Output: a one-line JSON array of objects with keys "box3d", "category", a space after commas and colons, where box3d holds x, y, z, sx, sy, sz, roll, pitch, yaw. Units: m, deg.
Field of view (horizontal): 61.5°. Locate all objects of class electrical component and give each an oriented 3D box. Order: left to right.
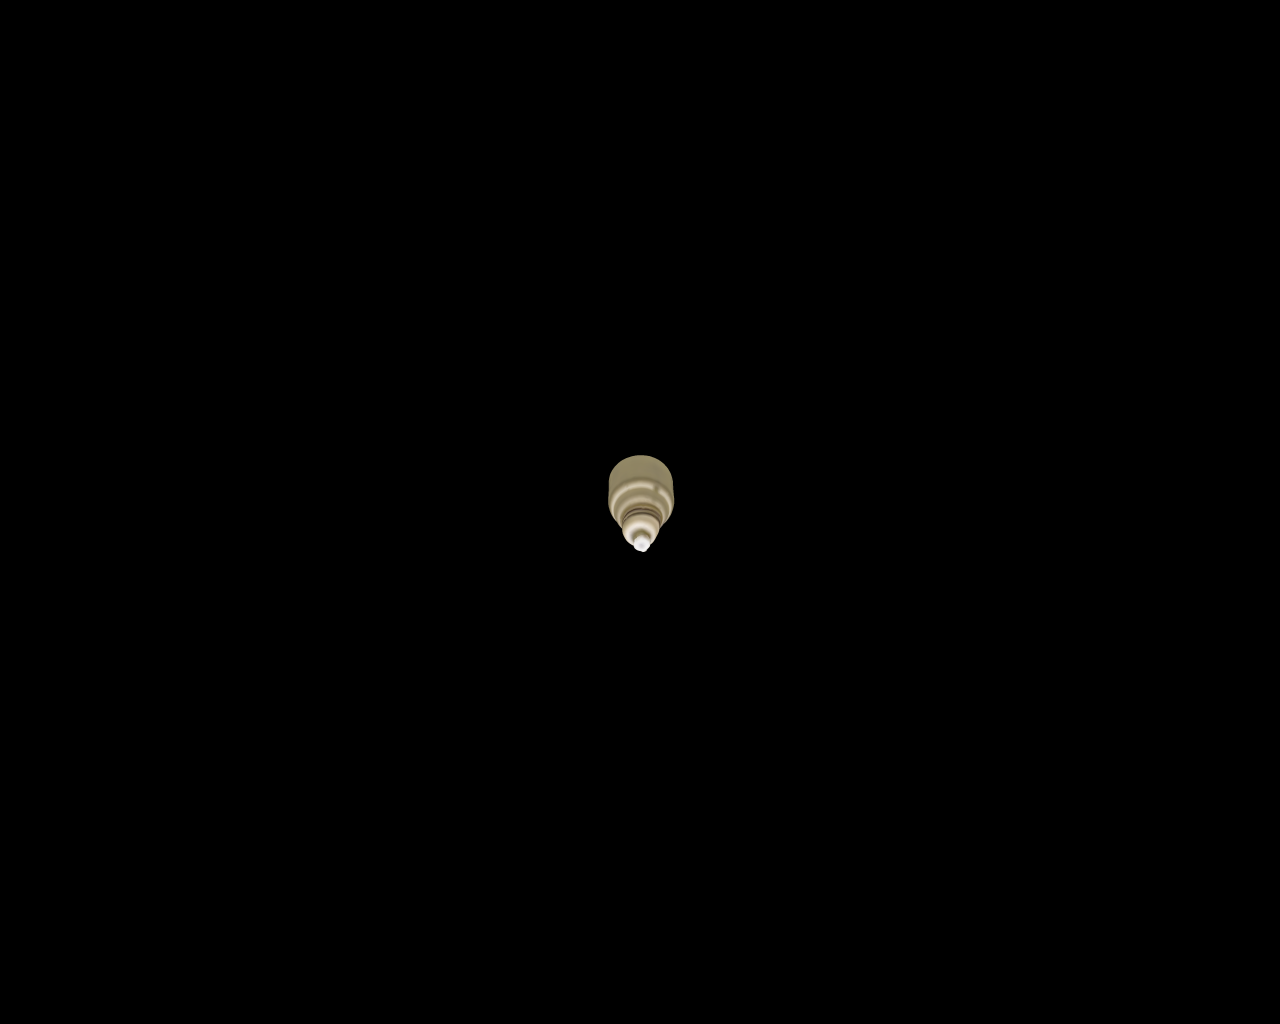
[{"box3d": [0.001, -0.003, 0.650, 0.040, 0.040, 0.078, 0, 34, 0], "category": "electrical component"}]
